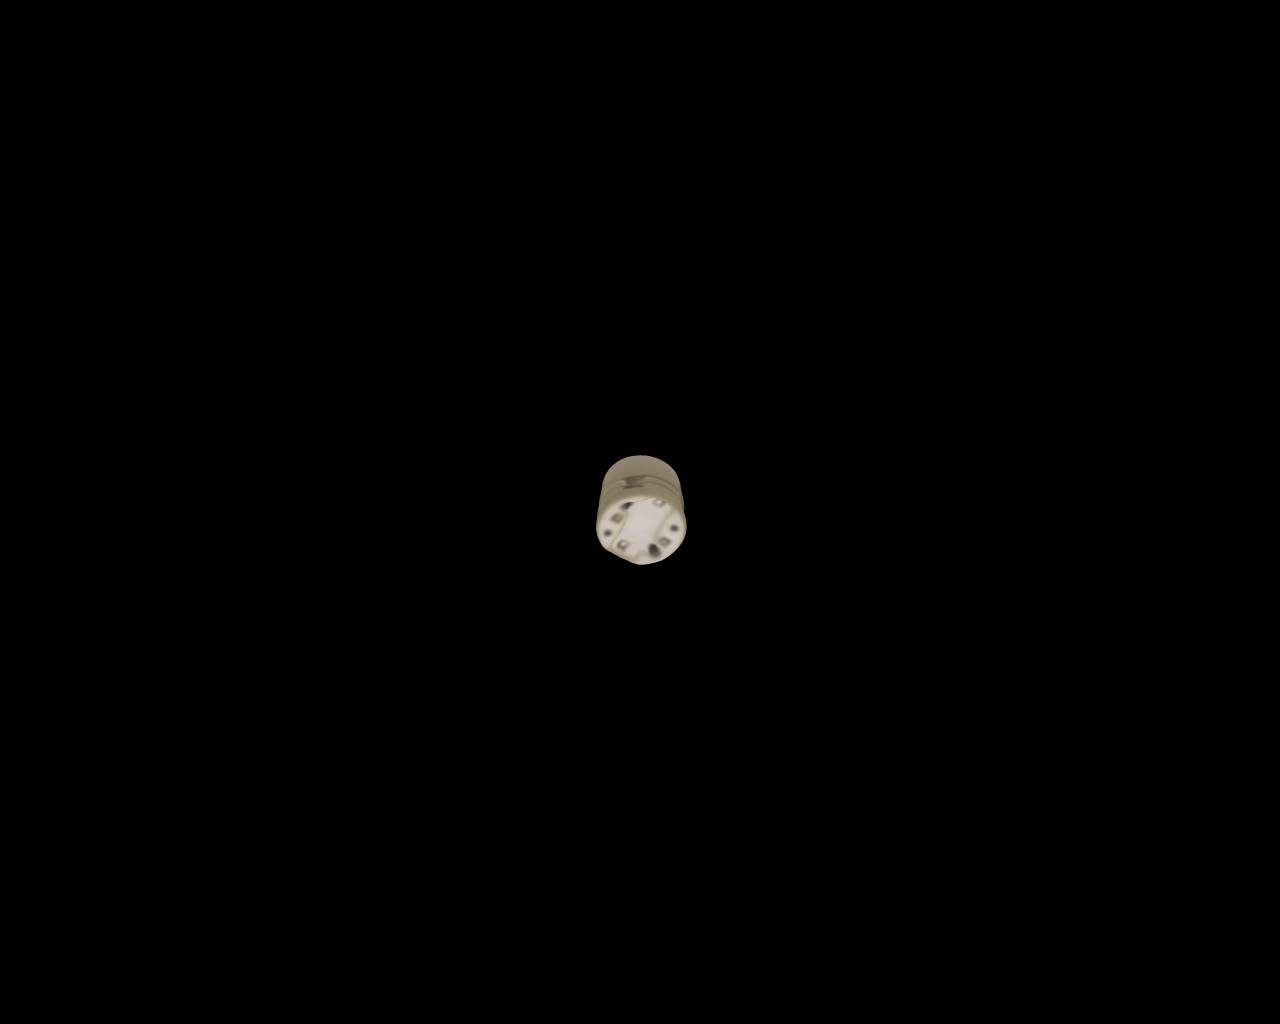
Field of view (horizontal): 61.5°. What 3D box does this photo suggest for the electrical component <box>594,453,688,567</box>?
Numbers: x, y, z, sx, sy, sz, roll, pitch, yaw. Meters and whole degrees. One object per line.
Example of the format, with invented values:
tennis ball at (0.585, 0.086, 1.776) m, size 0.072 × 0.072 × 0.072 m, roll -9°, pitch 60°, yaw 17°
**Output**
electrical component at (0.001, -0.003, 0.650) m, size 0.055 × 0.055 × 0.047 m, roll 0°, pitch 37°, yaw 0°
